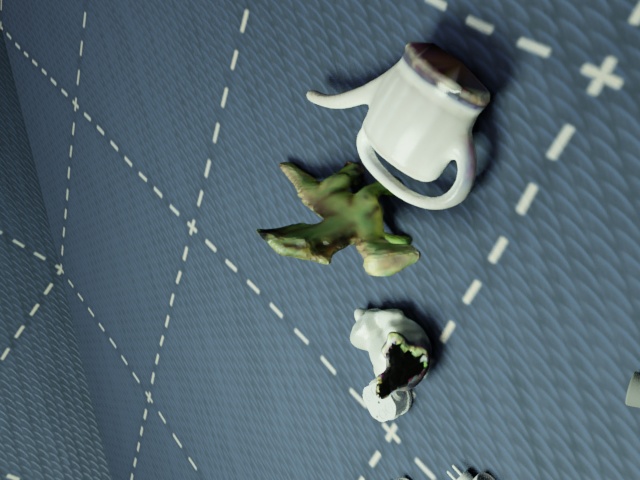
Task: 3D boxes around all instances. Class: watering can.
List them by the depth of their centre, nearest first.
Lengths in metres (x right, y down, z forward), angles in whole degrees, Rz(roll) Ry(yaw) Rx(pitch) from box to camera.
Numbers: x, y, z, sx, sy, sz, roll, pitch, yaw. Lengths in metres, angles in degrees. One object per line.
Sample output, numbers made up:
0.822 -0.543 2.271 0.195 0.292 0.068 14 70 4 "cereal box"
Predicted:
0.118 -0.205 0.800 0.352 0.105 0.220 48 127 25 "watering can"

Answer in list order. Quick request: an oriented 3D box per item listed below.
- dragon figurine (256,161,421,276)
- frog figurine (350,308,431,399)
0.003 -0.043 0.858 0.414 0.245 0.120 24 121 36 "dragon figurine"
0.121 0.184 0.909 0.161 0.123 0.135 -128 28 -71 "frog figurine"
